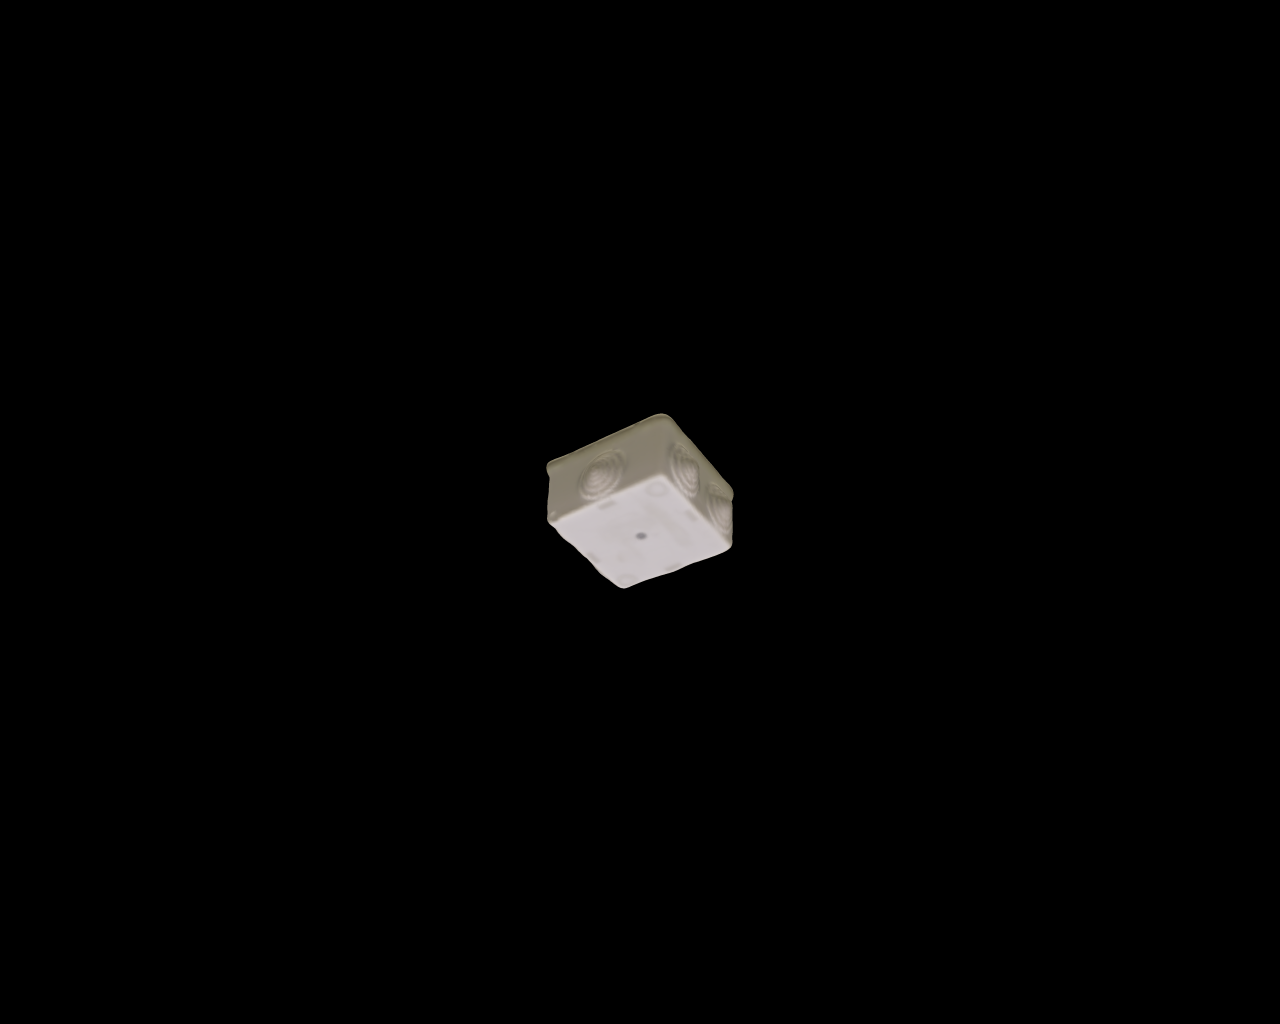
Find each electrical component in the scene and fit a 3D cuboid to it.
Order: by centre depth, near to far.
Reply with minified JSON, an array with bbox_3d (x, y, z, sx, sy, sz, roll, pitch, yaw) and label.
[{"bbox_3d":[0.001,-0.003,0.650,0.099,0.048,0.099,-22,-45,24],"label":"electrical component"}]
